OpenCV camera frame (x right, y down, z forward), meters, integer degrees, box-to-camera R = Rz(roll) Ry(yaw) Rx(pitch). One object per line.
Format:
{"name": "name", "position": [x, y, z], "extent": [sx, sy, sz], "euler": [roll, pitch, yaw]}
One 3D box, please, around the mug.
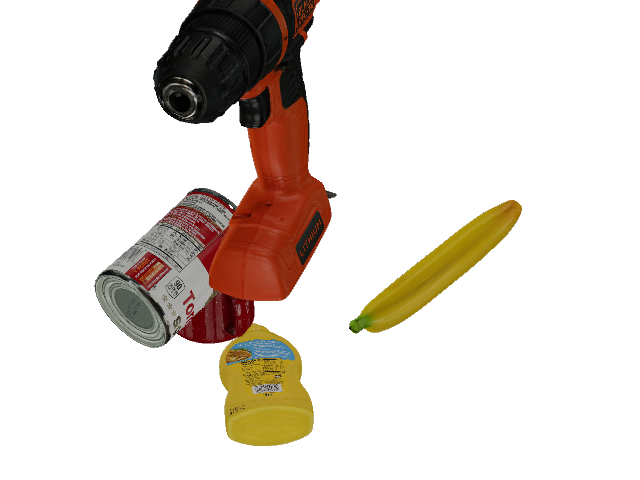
{"name": "mug", "position": [-0.097, 0.048, 0.999], "extent": [0.093, 0.081, 0.117], "euler": [-18, 35, -28]}

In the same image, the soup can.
{"name": "soup can", "position": [-0.102, 0.019, 0.757], "extent": [0.069, 0.068, 0.102], "euler": [0, 36, 45]}

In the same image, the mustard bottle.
{"name": "mustard bottle", "position": [-0.068, 0.155, 1.229], "extent": [0.096, 0.058, 0.191], "euler": [-5, 30, -7]}

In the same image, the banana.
{"name": "banana", "position": [0.110, 0.032, 1.016], "extent": [0.197, 0.037, 0.069], "euler": [-39, 1, -4]}

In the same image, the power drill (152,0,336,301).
{"name": "power drill", "position": [-0.036, -0.060, 0.600], "extent": [0.057, 0.188, 0.184], "euler": [11, 38, 15]}
